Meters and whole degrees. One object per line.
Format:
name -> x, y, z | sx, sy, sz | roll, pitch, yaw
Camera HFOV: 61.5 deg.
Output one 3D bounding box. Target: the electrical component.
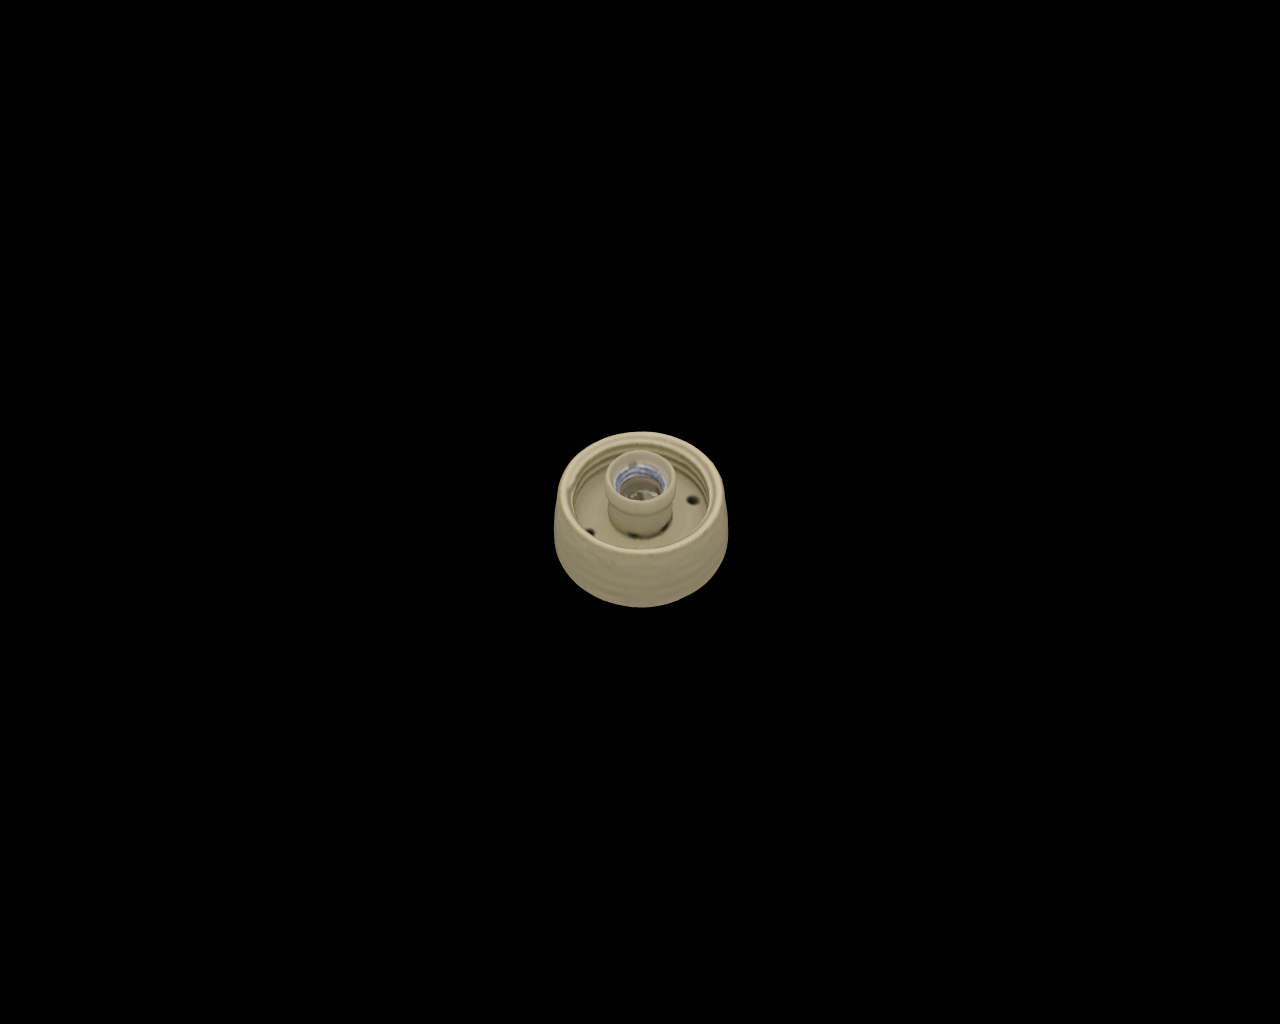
electrical component -> 0.001, -0.003, 0.650 | 0.108, 0.108, 0.060 | 0, -40, 0
